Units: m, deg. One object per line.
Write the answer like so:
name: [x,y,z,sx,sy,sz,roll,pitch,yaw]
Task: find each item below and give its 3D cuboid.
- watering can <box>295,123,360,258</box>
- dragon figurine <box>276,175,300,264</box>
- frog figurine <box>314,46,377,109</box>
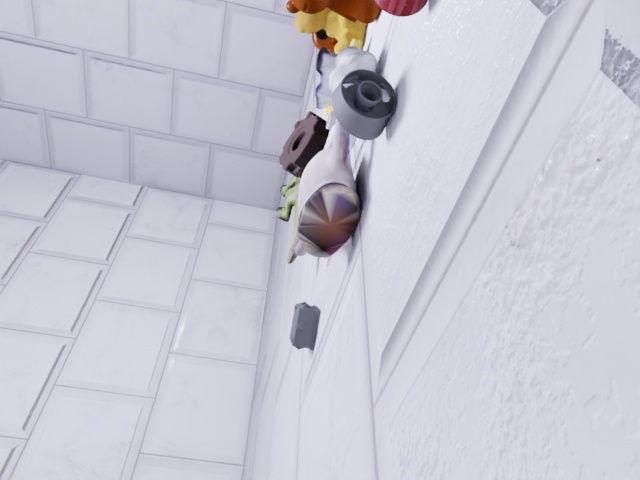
watering can: [0.003,-0.050,0.985,0.230,0.104,0.340,-92,15,-55]
dragon figurine: [-0.018,-0.155,1.337,0.237,0.122,0.421,120,160,-44]
frog figurine: [0.069,-0.282,0.955,0.161,0.122,0.136,35,110,42]
